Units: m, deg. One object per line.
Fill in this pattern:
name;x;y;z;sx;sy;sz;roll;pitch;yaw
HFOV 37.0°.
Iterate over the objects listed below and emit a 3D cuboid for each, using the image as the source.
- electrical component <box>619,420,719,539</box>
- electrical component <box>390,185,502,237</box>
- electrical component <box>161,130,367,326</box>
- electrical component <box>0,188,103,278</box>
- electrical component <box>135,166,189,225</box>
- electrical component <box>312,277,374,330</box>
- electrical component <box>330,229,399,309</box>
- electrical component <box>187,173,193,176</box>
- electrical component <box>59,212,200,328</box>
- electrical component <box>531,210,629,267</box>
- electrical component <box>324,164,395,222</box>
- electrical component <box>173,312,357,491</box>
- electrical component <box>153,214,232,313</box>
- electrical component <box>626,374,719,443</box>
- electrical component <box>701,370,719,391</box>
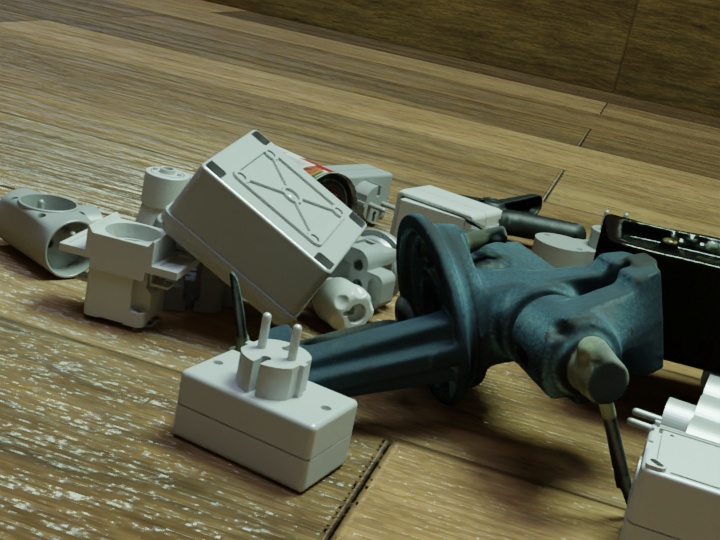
electrical component;0.180;0.125;0.528;0.096;0.061;0.062;16;18;15
electrical component;0.077;-0.031;0.950;0.096;0.061;0.061;22;20;30
electrical component;-0.061;-0.031;0.721;0.109;0.056;0.108;40;24;-2
electrical component;-0.214;-0.029;0.788;0.079;0.044;0.077;-6;25;-45
electrical component;-0.157;-0.049;0.852;0.044;0.065;0.044;11;18;-4
electrical component;-0.019;0.021;0.772;0.035;0.035;0.061;-1;19;-34
electrical component;0.000;0.000;0.813;0.078;0.058;0.057;22;23;31
electrical component;-0.142;-0.062;0.935;0.079;0.044;0.077;24;21;34
electrical component;-0.151;0.001;0.701;0.081;0.063;0.042;14;19;9
electrical component;0.226;-0.018;0.985;0.138;0.073;0.052;8;18;-11
electrical component;0.002;-0.070;1.047;0.076;0.047;0.083;25;22;37
electrical component;-0.047;0.060;0.562;0.083;0.075;0.047;20;19;24
electrical component;-0.121;-0.007;0.757;0.078;0.057;0.058;5;19;-20
electrical component;0.195;0.098;0.635;0.074;0.052;0.138;18;18;20
electrical component;0.266;0.086;0.738;0.040;0.040;0.078;7;18;-13
